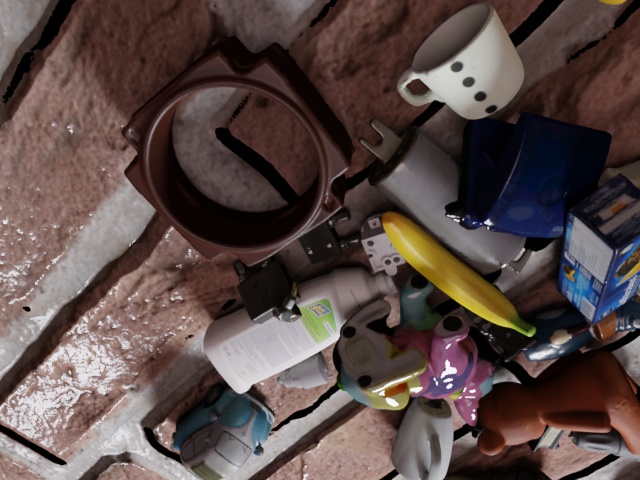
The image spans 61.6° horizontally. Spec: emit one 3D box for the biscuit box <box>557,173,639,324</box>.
[{"bbox_3d":[0.293,0.019,0.552,0.063,0.059,0.202,-36,147,0],"label":"biscuit box"}]

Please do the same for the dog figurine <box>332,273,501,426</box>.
[{"bbox_3d":[0.128,0.161,0.652,0.191,0.109,0.219,-33,131,-6],"label":"dog figurine"}]

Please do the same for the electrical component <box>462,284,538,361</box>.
[{"bbox_3d":[0.200,0.080,0.639,0.048,0.075,0.119,-39,76,13],"label":"electrical component"}]

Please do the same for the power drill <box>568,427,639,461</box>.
[{"bbox_3d":[0.473,0.325,0.773,0.232,0.086,0.207,-9,112,6],"label":"power drill"}]

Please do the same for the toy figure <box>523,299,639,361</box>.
[{"bbox_3d":[0.321,0.105,0.655,0.154,0.064,0.057,-24,107,18],"label":"toy figure"}]

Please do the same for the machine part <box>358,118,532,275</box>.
[{"bbox_3d":[0.137,-0.040,0.573,0.243,0.079,0.079,37,116,-18],"label":"machine part"}]

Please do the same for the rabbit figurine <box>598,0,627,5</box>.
[{"bbox_3d":[0.206,-0.281,0.425,0.173,0.122,0.162,37,127,-1],"label":"rabbit figurine"}]

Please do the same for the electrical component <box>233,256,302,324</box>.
[{"bbox_3d":[-0.061,0.054,0.634,0.078,0.102,0.045,-27,154,10],"label":"electrical component"}]

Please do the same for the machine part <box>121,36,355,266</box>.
[{"bbox_3d":[-0.082,-0.085,0.557,0.201,0.087,0.200,-32,113,19],"label":"machine part"}]

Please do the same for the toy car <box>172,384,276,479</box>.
[{"bbox_3d":[-0.149,0.289,0.773,0.162,0.103,0.109,-36,111,20],"label":"toy car"}]

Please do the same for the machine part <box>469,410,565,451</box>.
[{"bbox_3d":[0.286,0.268,0.770,0.139,0.039,0.084,6,129,-2],"label":"machine part"}]

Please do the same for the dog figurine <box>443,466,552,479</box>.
[{"bbox_3d":[0.242,0.384,0.818,0.190,0.121,0.172,-43,113,9],"label":"dog figurine"}]

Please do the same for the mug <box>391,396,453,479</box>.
[{"bbox_3d":[0.148,0.278,0.749,0.081,0.109,0.107,8,108,3],"label":"mug"}]

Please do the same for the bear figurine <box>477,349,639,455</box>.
[{"bbox_3d":[0.305,0.223,0.695,0.196,0.120,0.131,-33,116,22],"label":"bear figurine"}]

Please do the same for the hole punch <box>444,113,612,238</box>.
[{"bbox_3d":[0.202,-0.060,0.513,0.142,0.092,0.115,5,90,-26],"label":"hole punch"}]

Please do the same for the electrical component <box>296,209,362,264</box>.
[{"bbox_3d":[-0.001,-0.002,0.637,0.094,0.021,0.063,-19,118,14],"label":"electrical component"}]
